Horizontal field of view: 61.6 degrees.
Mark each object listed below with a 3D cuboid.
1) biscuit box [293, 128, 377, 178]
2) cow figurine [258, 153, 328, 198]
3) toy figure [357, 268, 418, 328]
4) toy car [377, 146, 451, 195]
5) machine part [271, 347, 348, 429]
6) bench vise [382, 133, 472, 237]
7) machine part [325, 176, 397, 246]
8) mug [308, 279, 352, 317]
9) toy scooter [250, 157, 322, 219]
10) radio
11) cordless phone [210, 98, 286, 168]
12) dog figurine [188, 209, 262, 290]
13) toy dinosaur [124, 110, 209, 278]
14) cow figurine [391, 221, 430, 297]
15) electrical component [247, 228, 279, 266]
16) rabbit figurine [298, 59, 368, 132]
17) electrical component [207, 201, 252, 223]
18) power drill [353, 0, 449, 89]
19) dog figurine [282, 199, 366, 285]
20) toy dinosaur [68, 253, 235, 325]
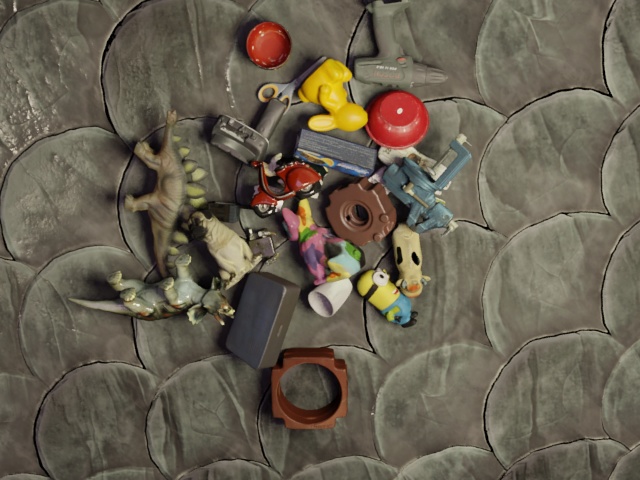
[{"bbox_3d":[0.038,-0.212,1.328,0.203,0.059,0.063,15,73,-11],"label":"biscuit box"},{"bbox_3d":[-0.068,-0.176,1.355,0.167,0.068,0.098,24,93,-5],"label":"cow figurine"},{"bbox_3d":[0.174,0.153,1.393,0.089,0.082,0.180,-40,98,5],"label":"toy figure"},{"bbox_3d":[0.240,-0.186,1.353,0.202,0.056,0.073,30,98,-3],"label":"toy car"},{"bbox_3d":[-0.027,0.391,1.430,0.202,0.087,0.200,-1,99,0],"label":"machine part"},{"bbox_3d":[0.272,-0.136,1.258,0.224,0.129,0.240,47,109,19],"label":"bench vise"},{"bbox_3d":[0.099,-0.068,1.336,0.180,0.056,0.179,14,121,24],"label":"machine part"},{"bbox_3d":[0.028,0.140,1.389,0.107,0.109,0.081,-37,93,-37],"label":"mug"},{"bbox_3d":[-0.094,-0.144,1.286,0.184,0.075,0.135,-24,90,-2],"label":"toy scooter"},{"bbox_3d":[-0.150,0.202,1.384,0.131,0.073,0.229,23,97,32],"label":"radio"},{"bbox_3d":[-0.179,-0.287,1.336,0.146,0.089,0.184,30,94,-2],"label":"cordless phone"},{"bbox_3d":[-0.250,0.014,1.348,0.190,0.172,0.121,47,61,3],"label":"dog figurine"},{"bbox_3d":[-0.385,-0.092,1.358,0.199,0.105,0.470,12,109,-5],"label":"toy dinosaur"},{"bbox_3d":[0.225,0.049,1.353,0.086,0.127,0.194,-7,96,5],"label":"cow figurine"},{"bbox_3d":[-0.146,0.016,1.396,0.078,0.045,0.102,-7,98,1],"label":"electrical component"},{"bbox_3d":[0.035,-0.329,1.305,0.162,0.122,0.173,-43,96,11],"label":"rabbit figurine"},{"bbox_3d":[-0.225,-0.071,1.373,0.119,0.075,0.047,6,99,-3],"label":"electrical component"},{"bbox_3d":[0.193,-0.474,1.307,0.232,0.086,0.207,-4,106,4],"label":"power drill"},{"bbox_3d":[-0.003,-0.004,1.335,0.108,0.192,0.219,-37,102,-37],"label":"dog figurine"},{"bbox_3d":[-0.406,0.152,1.365,0.405,0.131,0.191,-9,134,11],"label":"toy dinosaur"}]
